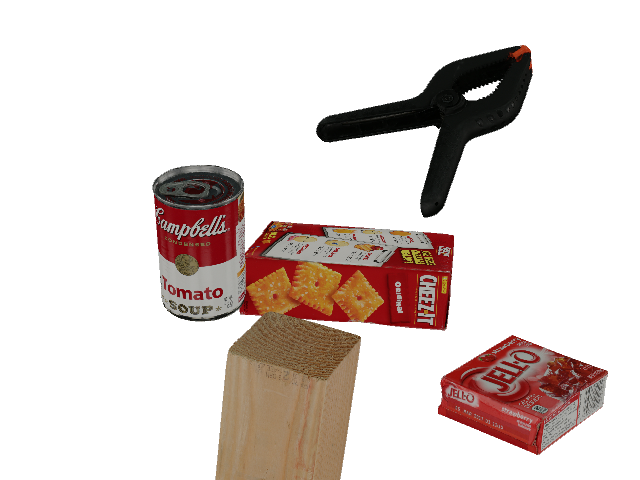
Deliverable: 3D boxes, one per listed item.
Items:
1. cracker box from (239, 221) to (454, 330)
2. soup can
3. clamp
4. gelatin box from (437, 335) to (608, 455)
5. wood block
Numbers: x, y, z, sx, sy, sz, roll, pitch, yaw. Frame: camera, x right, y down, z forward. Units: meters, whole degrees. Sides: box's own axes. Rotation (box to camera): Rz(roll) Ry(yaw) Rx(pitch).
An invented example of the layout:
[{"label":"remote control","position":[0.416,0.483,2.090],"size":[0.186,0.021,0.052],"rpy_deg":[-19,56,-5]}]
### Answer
[{"label":"cracker box","position":[0.033,0.036,1.145],"size":[0.214,0.072,0.164],"rpy_deg":[5,15,7]},{"label":"soup can","position":[-0.092,0.002,0.817],"size":[0.068,0.102,0.068],"rpy_deg":[1,30,-1]},{"label":"clamp","position":[0.122,-0.110,0.983],"size":[0.209,0.036,0.165],"rpy_deg":[-30,49,-12]},{"label":"gelatin box","position":[0.130,0.096,0.681],"size":[0.073,0.030,0.089],"rpy_deg":[20,26,37]},{"label":"wood block","position":[-0.032,0.179,0.924],"size":[0.090,0.206,0.090],"rpy_deg":[14,24,16]}]
